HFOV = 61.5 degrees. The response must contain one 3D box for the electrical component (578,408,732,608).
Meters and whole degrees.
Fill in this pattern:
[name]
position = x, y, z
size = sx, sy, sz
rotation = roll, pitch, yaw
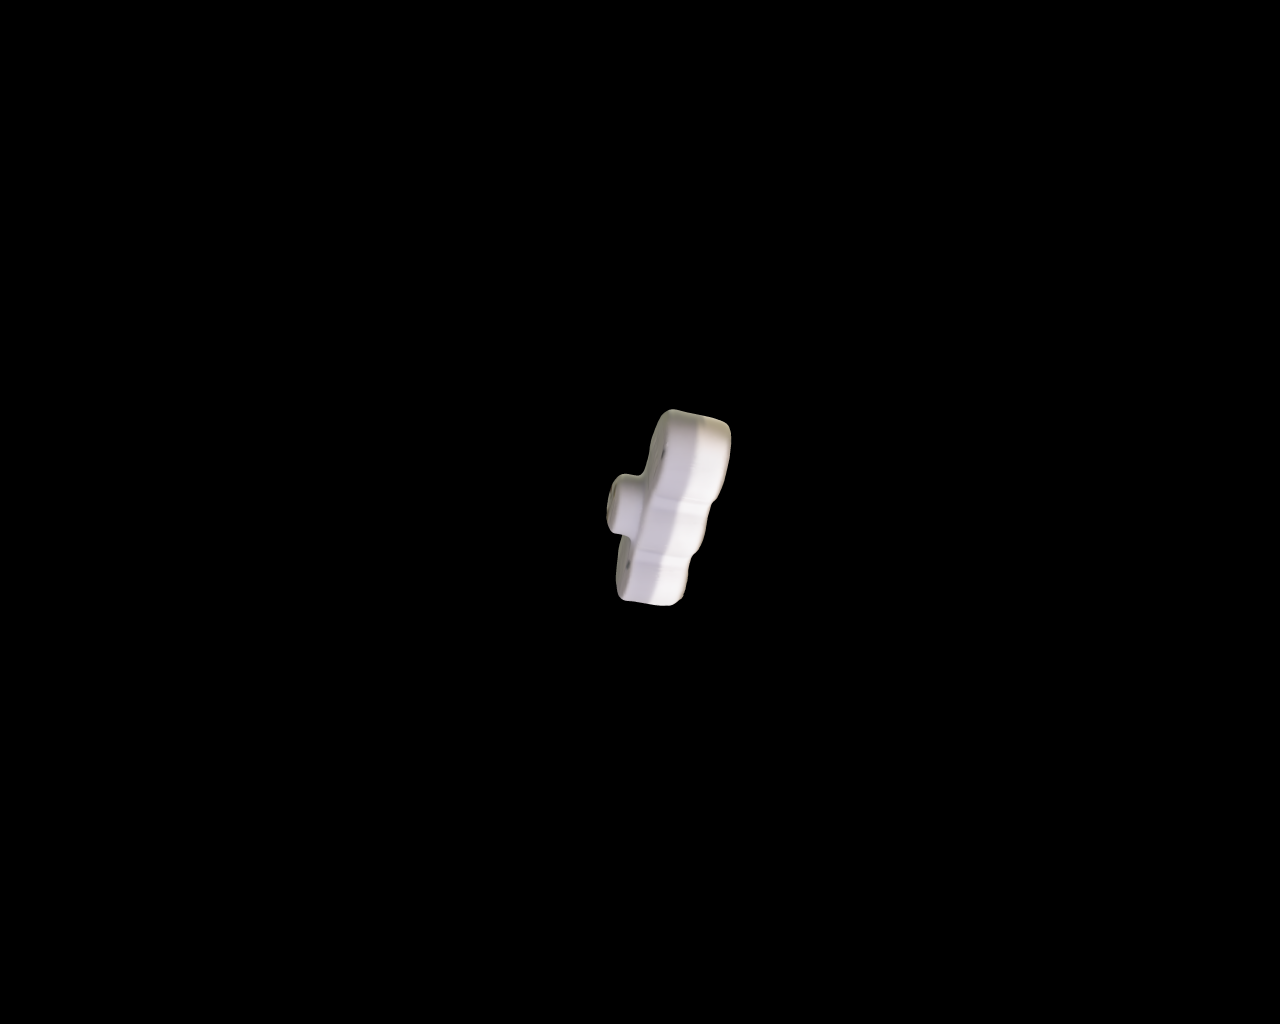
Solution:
[electrical component]
position = 0.001, -0.003, 0.650
size = 0.074, 0.138, 0.052
rotation = 11, 40, -9
